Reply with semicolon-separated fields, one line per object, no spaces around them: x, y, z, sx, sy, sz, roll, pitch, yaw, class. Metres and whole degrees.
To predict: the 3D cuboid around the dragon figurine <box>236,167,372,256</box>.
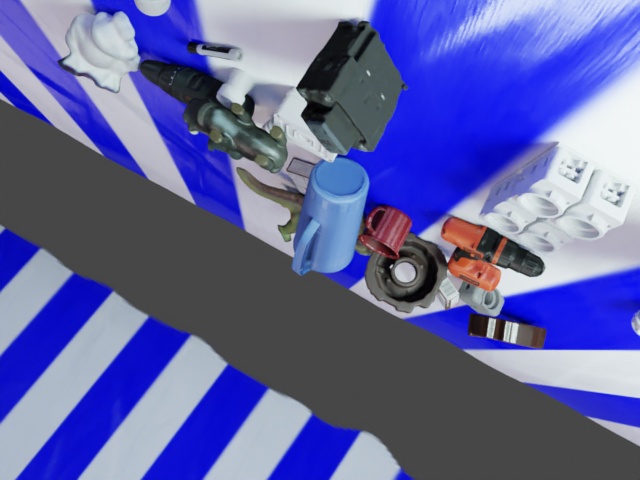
0.004;-0.062;1.236;0.242;0.124;0.404;-5;149;38;dragon figurine

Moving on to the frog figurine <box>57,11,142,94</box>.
-0.388;-0.365;0.942;0.137;0.125;0.157;41;128;-8;frog figurine
